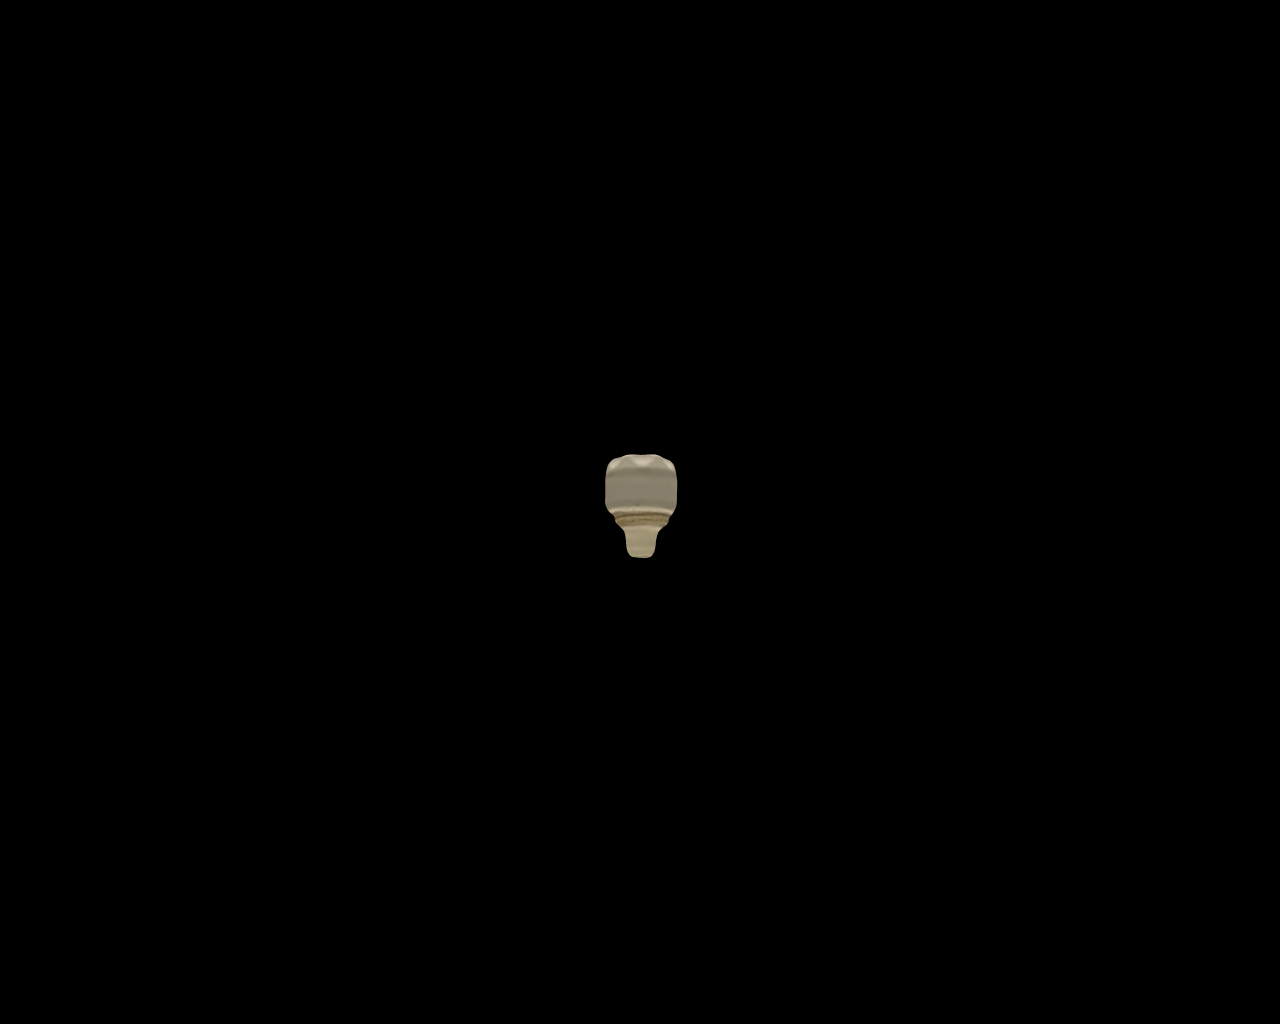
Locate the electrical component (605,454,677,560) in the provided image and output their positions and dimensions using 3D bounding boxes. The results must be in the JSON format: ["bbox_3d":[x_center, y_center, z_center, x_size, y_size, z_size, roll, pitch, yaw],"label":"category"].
[{"bbox_3d":[0.001,-0.003,0.650,0.043,0.062,0.043,0,-8,0],"label":"electrical component"}]
